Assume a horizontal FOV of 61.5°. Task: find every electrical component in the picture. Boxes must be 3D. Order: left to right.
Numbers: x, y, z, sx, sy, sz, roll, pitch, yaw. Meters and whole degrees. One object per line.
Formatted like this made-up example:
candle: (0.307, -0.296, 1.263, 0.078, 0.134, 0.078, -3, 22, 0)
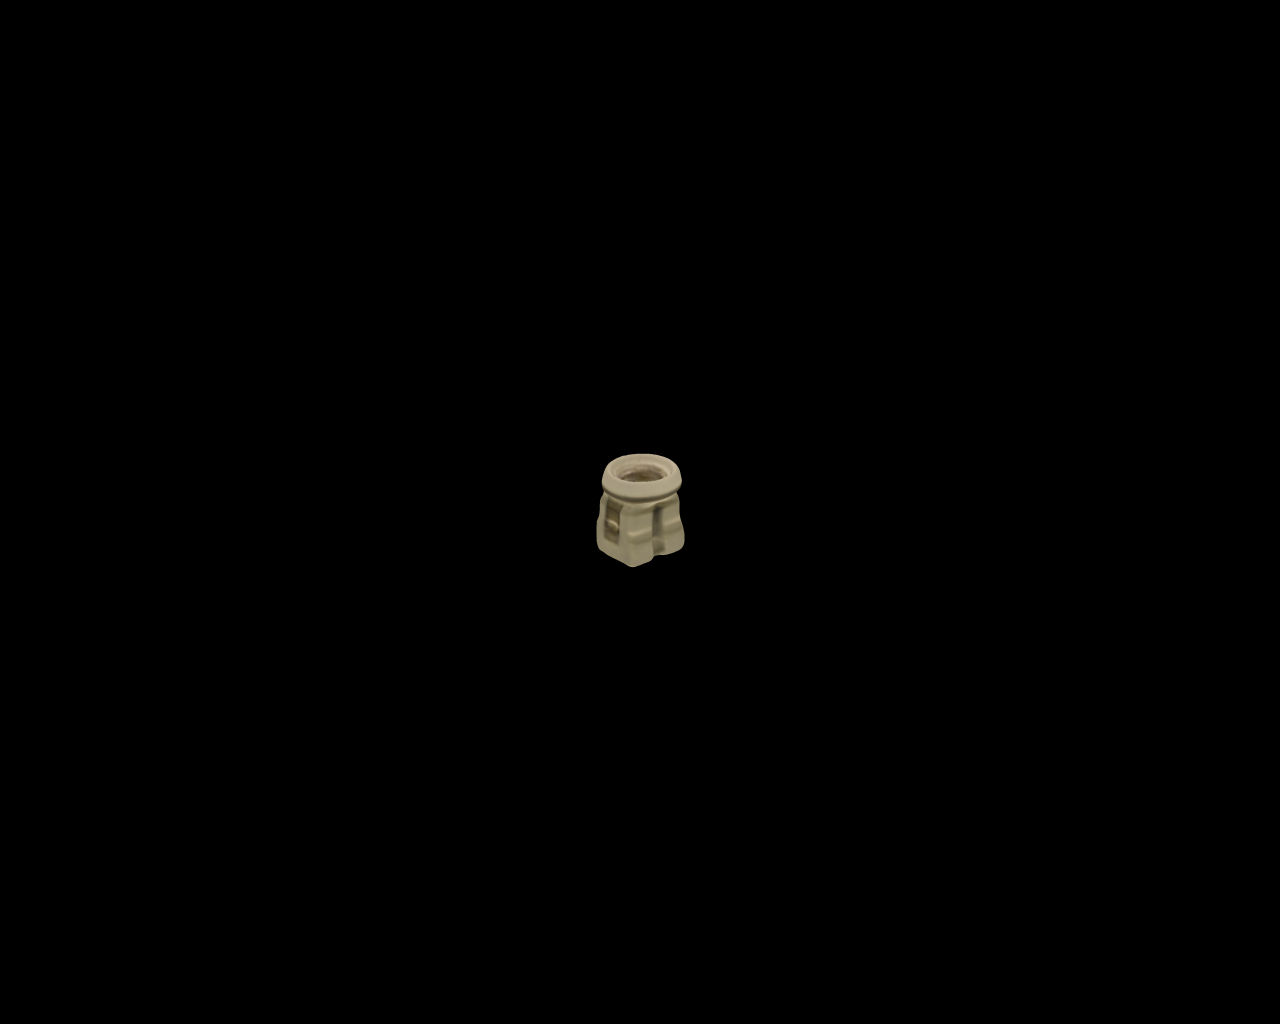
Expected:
electrical component: (0.001, -0.003, 0.650, 0.066, 0.055, 0.048, -20, 32, -36)
